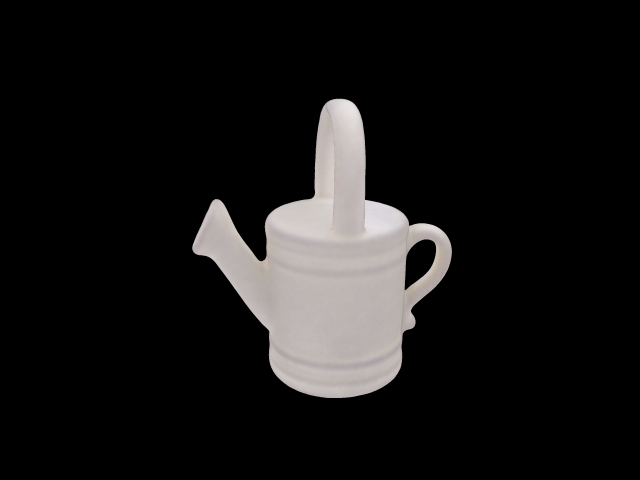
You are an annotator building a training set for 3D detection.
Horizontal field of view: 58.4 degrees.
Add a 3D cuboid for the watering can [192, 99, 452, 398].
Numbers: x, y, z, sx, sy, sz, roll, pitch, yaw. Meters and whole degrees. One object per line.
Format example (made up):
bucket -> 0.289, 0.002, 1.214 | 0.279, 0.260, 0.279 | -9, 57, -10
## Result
watering can -> 0.004, 0.002, 0.398 | 0.173, 0.194, 0.100 | -11, 23, -26
